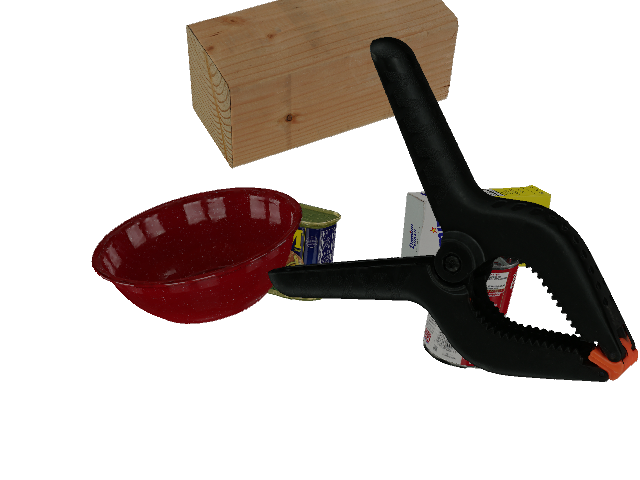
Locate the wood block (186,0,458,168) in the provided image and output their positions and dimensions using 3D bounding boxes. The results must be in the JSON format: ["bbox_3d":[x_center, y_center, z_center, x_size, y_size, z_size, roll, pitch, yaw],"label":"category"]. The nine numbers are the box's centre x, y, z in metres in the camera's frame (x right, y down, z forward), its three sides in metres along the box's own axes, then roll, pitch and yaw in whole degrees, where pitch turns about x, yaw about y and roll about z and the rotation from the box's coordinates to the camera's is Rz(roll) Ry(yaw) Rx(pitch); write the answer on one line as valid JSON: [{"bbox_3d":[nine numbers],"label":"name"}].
[{"bbox_3d":[0.002,-0.148,0.898,0.205,0.090,0.091,-20,-38,-18],"label":"wood block"}]

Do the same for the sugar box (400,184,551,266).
[{"bbox_3d":[0.183,-0.012,1.254,0.176,0.093,0.048,-6,20,-26],"label":"sugar box"}]

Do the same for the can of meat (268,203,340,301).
[{"bbox_3d":[-0.035,0.008,1.063,0.102,0.084,0.057,15,19,28],"label":"can of meat"}]

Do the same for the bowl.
[{"bbox_3d":[-0.087,0.017,0.810,0.162,0.055,0.162,-11,25,5],"label":"bowl"}]

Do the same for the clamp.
[{"bbox_3d":[0.076,-0.002,0.566,0.210,0.165,0.036,29,25,25],"label":"clamp"}]

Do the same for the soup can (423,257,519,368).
[{"bbox_3d":[0.131,0.053,0.934,0.068,0.102,0.068,8,23,-4],"label":"soup can"}]
